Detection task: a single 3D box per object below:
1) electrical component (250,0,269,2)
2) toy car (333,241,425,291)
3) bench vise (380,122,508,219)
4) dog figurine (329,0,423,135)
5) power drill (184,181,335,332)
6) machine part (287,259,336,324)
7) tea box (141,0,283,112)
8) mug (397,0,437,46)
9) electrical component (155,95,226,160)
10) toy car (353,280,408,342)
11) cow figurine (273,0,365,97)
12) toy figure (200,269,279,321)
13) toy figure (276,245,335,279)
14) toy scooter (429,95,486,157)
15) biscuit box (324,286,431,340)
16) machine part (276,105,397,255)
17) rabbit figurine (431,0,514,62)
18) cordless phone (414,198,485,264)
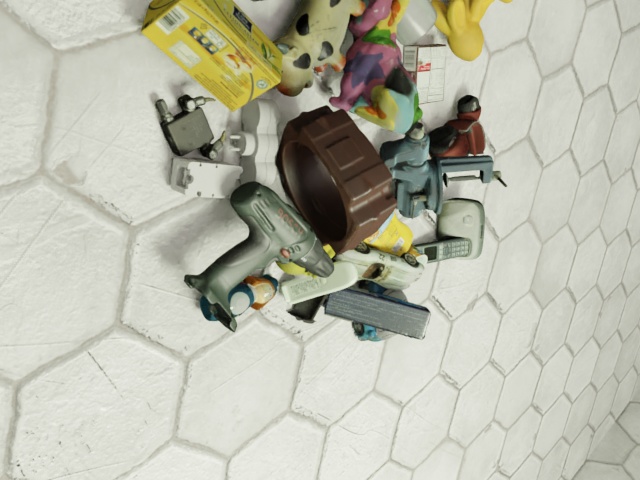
[{"bbox_3d":[-0.041,-0.396,0.767,0.134,0.115,0.058,-43,131,-20],"label":"electrical component"},{"bbox_3d":[0.114,0.053,1.059,0.202,0.056,0.073,15,132,-22],"label":"toy car"},{"bbox_3d":[0.240,-0.141,1.063,0.241,0.129,0.223,-3,123,2],"label":"bench vise"},{"bbox_3d":[0.110,-0.304,0.892,0.108,0.192,0.219,-7,122,-55],"label":"dog figurine"},{"bbox_3d":[-0.090,0.041,0.827,0.207,0.086,0.231,-43,127,-13],"label":"power drill"},{"bbox_3d":[-0.005,0.094,1.009,0.138,0.084,0.039,-60,166,8],"label":"machine part"},{"bbox_3d":[-0.140,-0.265,0.726,0.169,0.098,0.068,38,40,-43],"label":"tea box"},{"bbox_3d":[0.154,-0.424,0.955,0.107,0.081,0.109,37,87,-35],"label":"mug"},{"bbox_3d":[-0.182,-0.161,0.772,0.078,0.045,0.102,-32,124,-31],"label":"electrical component"},{"bbox_3d":[0.141,0.148,1.132,0.109,0.103,0.161,-12,115,-39],"label":"toy car"},{"bbox_3d":[-0.018,-0.315,0.838,0.127,0.086,0.195,25,85,-42],"label":"cow figurine"},{"bbox_3d":[-0.126,0.095,0.907,0.154,0.058,0.064,-16,136,-39],"label":"toy figure"},{"bbox_3d":[-0.004,-0.004,0.964,0.180,0.082,0.089,-37,110,-18],"label":"toy figure"},{"bbox_3d":[0.308,-0.213,1.172,0.184,0.075,0.135,-51,130,-22],"label":"toy scooter"},{"bbox_3d":[0.111,0.137,1.048,0.203,0.059,0.062,16,95,1],"label":"biscuit box"},{"bbox_3d":[0.022,-0.092,0.848,0.087,0.201,0.201,-30,168,-23],"label":"machine part"},{"bbox_3d":[0.291,-0.439,1.044,0.162,0.122,0.173,-4,108,-36],"label":"rabbit figurine"},{"bbox_3d":[0.278,-0.018,1.221,0.184,0.089,0.146,-11,114,-18],"label":"cordless phone"}]
